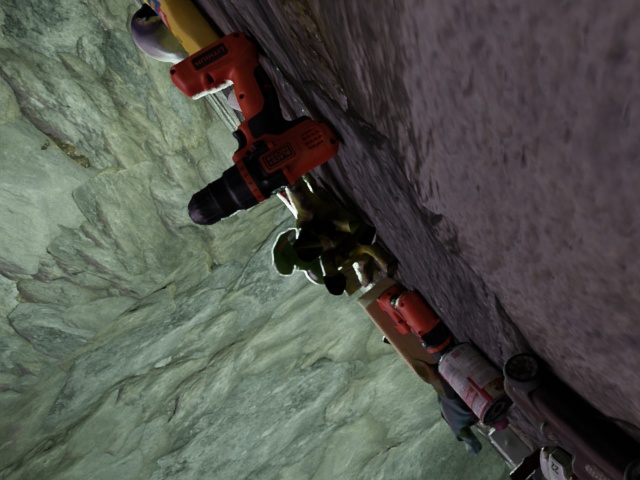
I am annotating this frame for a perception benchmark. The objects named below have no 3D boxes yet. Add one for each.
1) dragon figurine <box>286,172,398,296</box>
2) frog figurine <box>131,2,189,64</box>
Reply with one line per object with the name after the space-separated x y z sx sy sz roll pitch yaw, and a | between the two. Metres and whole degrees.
0.003 -0.045 0.892 0.404 0.122 0.247 53 -176 -29 | dragon figurine
-0.273 -0.361 0.962 0.138 0.124 0.156 27 153 29 | frog figurine
